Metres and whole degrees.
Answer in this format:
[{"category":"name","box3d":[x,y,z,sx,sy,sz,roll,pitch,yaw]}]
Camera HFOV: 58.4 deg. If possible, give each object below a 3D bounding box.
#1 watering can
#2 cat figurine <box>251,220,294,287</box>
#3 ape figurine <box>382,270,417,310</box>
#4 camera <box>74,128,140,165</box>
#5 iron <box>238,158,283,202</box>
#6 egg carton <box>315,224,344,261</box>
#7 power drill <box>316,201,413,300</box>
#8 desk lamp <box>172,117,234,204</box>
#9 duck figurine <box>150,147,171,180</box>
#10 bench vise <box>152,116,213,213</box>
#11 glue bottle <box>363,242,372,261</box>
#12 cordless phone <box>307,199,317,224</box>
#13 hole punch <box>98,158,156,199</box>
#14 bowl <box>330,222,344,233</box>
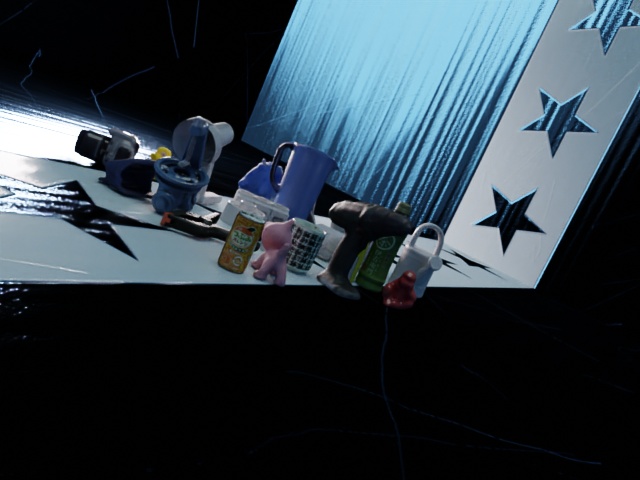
[{"category":"watering can","box3d":[0.270,0.050,1.518,0.101,0.194,0.172,16,13,-39]},{"category":"cat figurine","box3d":[-0.083,0.013,1.108,0.067,0.118,0.127,21,10,-19]},{"category":"ape figurine","box3d":[0.188,0.111,1.304,0.077,0.092,0.076,27,10,16]},{"category":"camera","box3d":[-0.520,-0.230,1.407,0.137,0.101,0.143,21,10,-18]},{"category":"iron","box3d":[-0.175,-0.205,1.965,0.118,0.141,0.259,26,10,13]},{"category":"egg carton","box3d":[0.014,0.005,1.515,0.107,0.069,0.150,26,10,12]},{"category":"power drill","box3d":[0.082,0.015,1.220,0.076,0.208,0.228,16,13,-40]},{"category":"desk lamp","box3d":[-0.300,-0.206,1.465,0.118,0.213,0.203,26,10,9]},{"category":"duck figurine","box3d":[-0.428,-0.208,1.548,0.077,0.086,0.105,28,11,20]},{"category":"bench vise","box3d":[-0.300,-0.173,1.274,0.122,0.220,0.207,21,10,-19]},{"category":"glue bottle","box3d":[0.162,0.016,1.507,0.037,0.173,0.077,17,12,-36]},{"category":"cordless phone","box3d":[-0.026,-0.143,1.859,0.094,0.185,0.147,22,10,-9]},{"category":"hole punch","box3d":[-0.412,-0.149,1.262,0.100,0.091,0.109,29,11,28]},{"category":"bowl","box3d":[0.097,0.001,1.718,0.167,0.075,0.167,23,10,-4]}]
